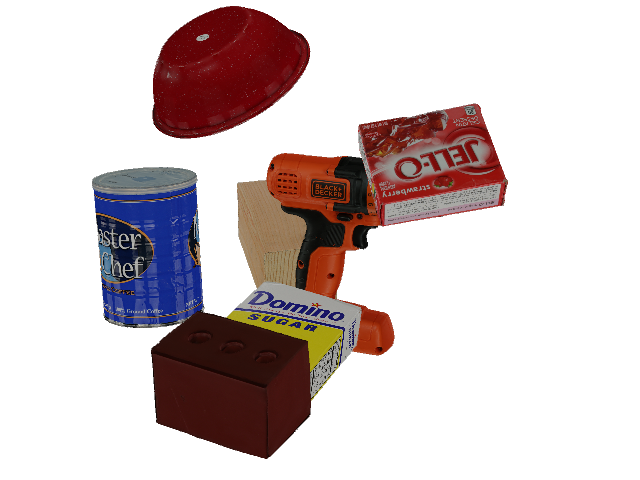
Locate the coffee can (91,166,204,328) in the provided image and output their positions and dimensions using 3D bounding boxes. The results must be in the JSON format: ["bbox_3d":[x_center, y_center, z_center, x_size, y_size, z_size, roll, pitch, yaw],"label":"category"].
[{"bbox_3d":[-0.171,0.005,1.067,0.103,0.140,0.103,-2,15,0],"label":"coffee can"}]

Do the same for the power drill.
[{"bbox_3d":[0.038,0.012,1.014,0.185,0.188,0.057,9,20,17],"label":"power drill"}]

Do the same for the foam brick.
[{"bbox_3d":[-0.051,0.082,0.615,0.078,0.051,0.052,13,28,23],"label":"foam brick"}]

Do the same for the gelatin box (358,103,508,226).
[{"bbox_3d":[0.076,-0.053,0.735,0.089,0.073,0.030,-10,-36,-3],"label":"gelatin box"}]

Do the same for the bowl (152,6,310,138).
[{"bbox_3d":[-0.094,-0.165,0.973,0.162,0.055,0.162,-18,38,15],"label":"bowl"}]

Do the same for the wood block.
[{"bbox_3d":[-0.045,0.003,1.359,0.090,0.090,0.206,-6,28,-12],"label":"wood block"}]

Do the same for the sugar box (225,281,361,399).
[{"bbox_3d":[-0.041,0.092,0.842,0.093,0.048,0.176,15,29,17],"label":"sugar box"}]
